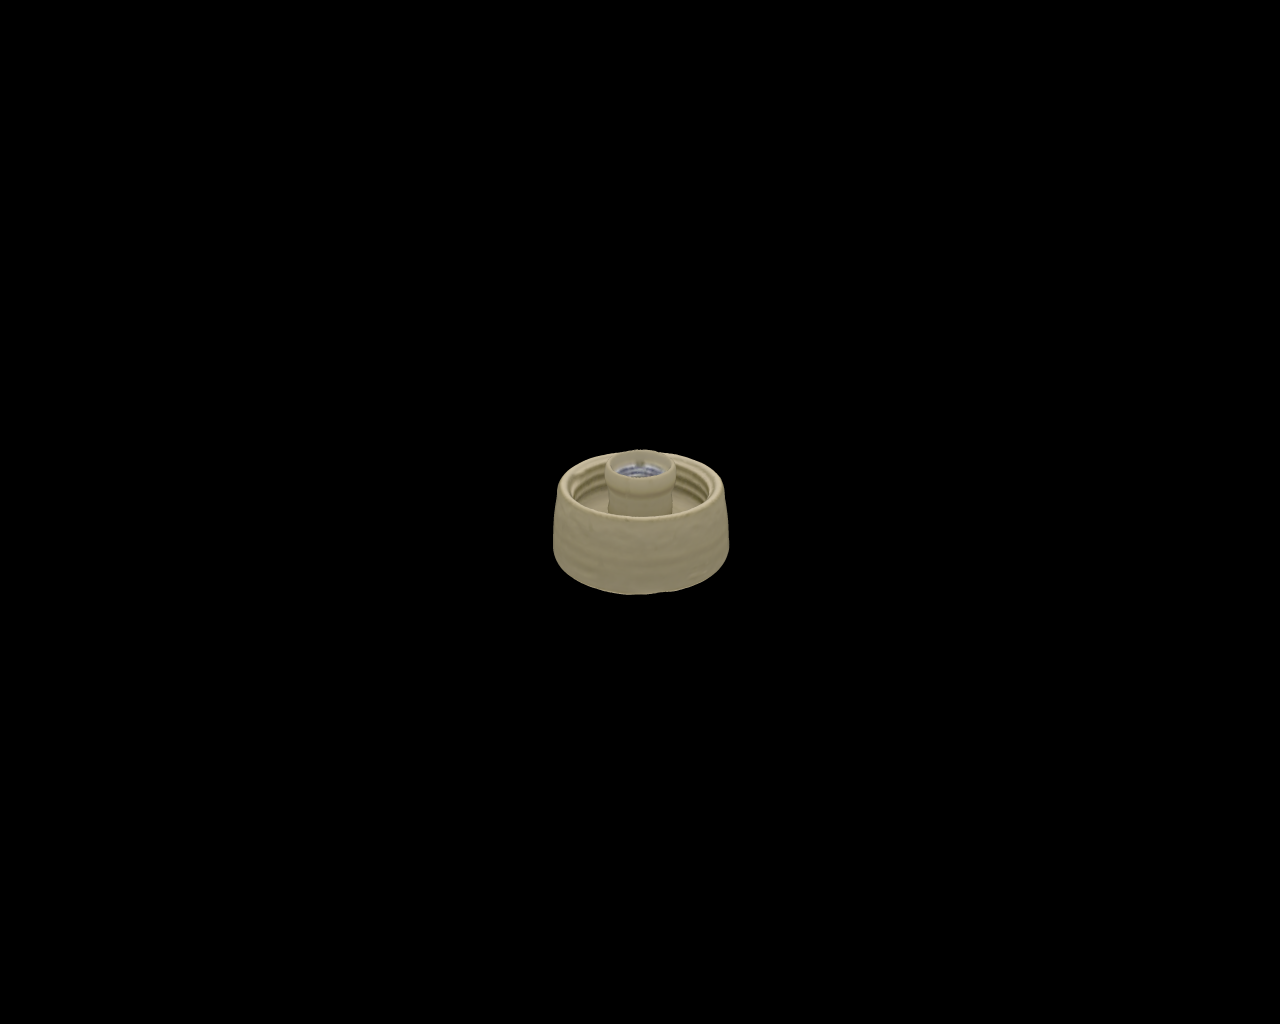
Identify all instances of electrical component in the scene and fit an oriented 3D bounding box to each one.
[{"bbox_3d":[0.001,-0.003,0.650,0.108,0.060,0.108,0,27,0],"label":"electrical component"}]
